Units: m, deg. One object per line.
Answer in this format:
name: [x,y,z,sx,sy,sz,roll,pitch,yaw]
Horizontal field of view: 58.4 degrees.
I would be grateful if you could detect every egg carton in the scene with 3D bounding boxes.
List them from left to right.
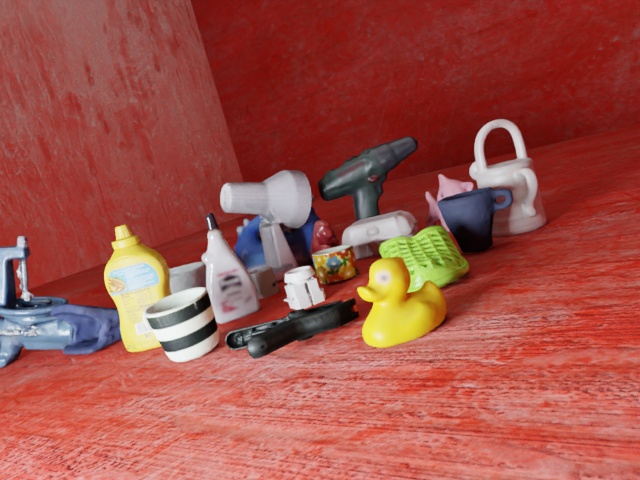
egg carton: [0.119,-0.011,1.141,0.150,0.069,0.107,-13,8,20]

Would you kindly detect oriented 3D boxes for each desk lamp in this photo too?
desk lamp: [-0.106,-0.026,1.158,0.204,0.213,0.117,-20,9,-31]

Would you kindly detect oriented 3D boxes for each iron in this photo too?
iron: [-0.102,-0.006,1.282,0.258,0.141,0.119,-14,8,14]

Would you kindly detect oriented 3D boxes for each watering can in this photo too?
watering can: [0.316,-0.111,0.996,0.101,0.194,0.172,-20,9,-32]

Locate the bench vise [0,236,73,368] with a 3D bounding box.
bench vise: [-0.563,0.114,1.032,0.208,0.220,0.121,-18,8,-19]

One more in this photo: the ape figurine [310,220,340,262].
ape figurine: [0.011,0.004,1.166,0.076,0.092,0.078,-9,10,40]

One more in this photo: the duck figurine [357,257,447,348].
duck figurine: [0.086,0.059,0.625,0.105,0.086,0.077,-19,8,-26]

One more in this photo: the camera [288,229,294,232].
camera: [-0.123,-0.022,1.602,0.137,0.101,0.143,-18,8,-16]

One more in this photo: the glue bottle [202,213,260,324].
glue bottle: [-0.154,0.041,0.913,0.078,0.173,0.037,-19,8,-23]

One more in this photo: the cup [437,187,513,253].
cup: [0.255,-0.031,0.914,0.117,0.095,0.092,-11,9,29]

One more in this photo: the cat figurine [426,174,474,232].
cat figurine: [0.261,-0.080,1.175,0.067,0.118,0.127,-19,8,-26]

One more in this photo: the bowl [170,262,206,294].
bowl: [-0.295,0.101,1.140,0.167,0.075,0.167,-15,7,2]

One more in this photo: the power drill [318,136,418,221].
power drill: [0.120,-0.096,1.232,0.229,0.208,0.075,-14,8,7]

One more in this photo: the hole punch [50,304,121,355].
hole punch: [-0.391,0.140,0.984,0.108,0.091,0.101,-10,10,38]

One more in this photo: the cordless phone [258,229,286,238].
cordless phone: [-0.136,-0.041,1.444,0.094,0.185,0.147,-21,9,-35]
